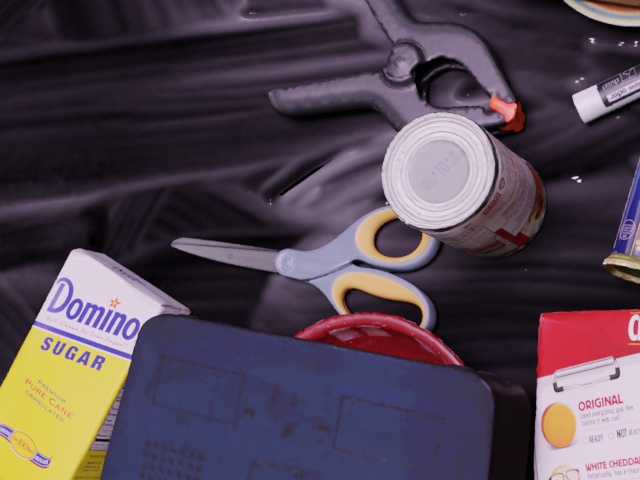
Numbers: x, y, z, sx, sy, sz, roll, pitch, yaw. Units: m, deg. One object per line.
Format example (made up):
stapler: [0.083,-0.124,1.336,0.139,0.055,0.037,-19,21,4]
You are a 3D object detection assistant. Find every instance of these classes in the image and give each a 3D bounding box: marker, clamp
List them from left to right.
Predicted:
clamp: [0.056,-0.119,0.682,0.172,0.039,0.120,19,95,23]
marker: [0.206,-0.101,0.615,0.121,0.020,0.020,-25,71,20]

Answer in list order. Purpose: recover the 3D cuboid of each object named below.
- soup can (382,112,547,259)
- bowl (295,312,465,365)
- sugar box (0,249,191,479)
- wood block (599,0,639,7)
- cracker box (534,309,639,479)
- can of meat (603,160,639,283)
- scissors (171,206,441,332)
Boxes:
soup can: [0.085,-0.029,0.615,0.069,0.102,0.068,-5,79,26]
bowl: [0.034,0.126,0.639,0.162,0.055,0.162,-5,79,25]
sugar box: [-0.172,0.103,0.751,0.093,0.048,0.176,29,95,28]
wood block: [0.197,-0.177,0.568,0.206,0.090,0.090,16,88,27]
cracker box: [0.187,0.143,0.523,0.164,0.072,0.214,-7,76,52]
can of meat: [0.215,-0.011,0.574,0.102,0.057,0.084,15,85,27]
scissors: [-0.005,0.001,0.703,0.202,0.016,0.096,27,92,28]
